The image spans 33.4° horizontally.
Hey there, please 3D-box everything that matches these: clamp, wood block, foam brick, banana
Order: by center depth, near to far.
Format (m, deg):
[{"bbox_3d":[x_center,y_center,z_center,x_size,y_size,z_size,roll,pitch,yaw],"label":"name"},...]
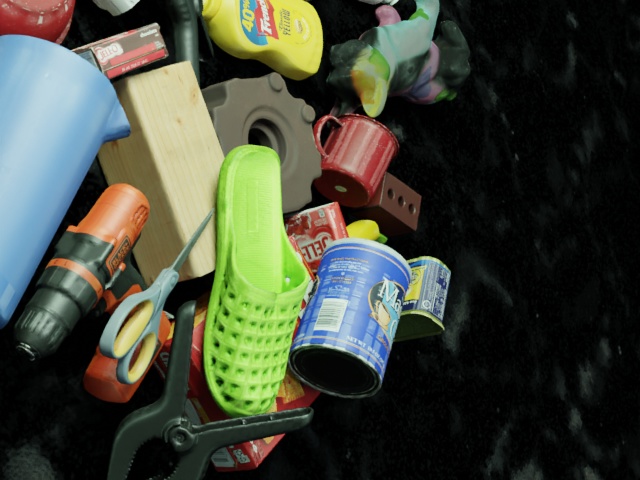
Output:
[{"bbox_3d":[-0.120,0.184,1.008,0.164,0.036,0.210,37,95,-5],"label":"clamp"},{"bbox_3d":[-0.156,-0.066,1.088,0.090,0.091,0.206,-27,101,-47],"label":"wood block"},{"bbox_3d":[-0.141,-0.245,1.131,0.120,0.039,0.171,-94,-179,-68],"label":"clamp"},{"bbox_3d":[0.032,0.034,1.307,0.069,0.037,0.197,54,47,-22],"label":"banana"},{"bbox_3d":[0.086,-0.045,1.373,0.078,0.051,0.053,31,59,-39],"label":"foam brick"}]

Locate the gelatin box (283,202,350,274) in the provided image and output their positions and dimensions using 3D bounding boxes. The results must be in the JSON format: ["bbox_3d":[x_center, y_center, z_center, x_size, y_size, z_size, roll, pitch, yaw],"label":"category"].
[{"bbox_3d":[-0.008,0.001,1.232,0.030,0.089,0.073,-24,98,-50],"label":"gelatin box"}]

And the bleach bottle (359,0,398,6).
[{"bbox_3d":[0.022,-0.391,1.382,0.250,0.068,0.102,33,54,-41],"label":"bleach bottle"}]

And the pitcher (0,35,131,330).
[{"bbox_3d":[-0.288,-0.051,0.929,0.145,0.149,0.242,50,50,-47],"label":"pitcher"}]

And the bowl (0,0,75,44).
[{"bbox_3d":[-0.290,-0.253,1.016,0.161,0.055,0.162,13,71,-45],"label":"bowl"}]

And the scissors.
[{"bbox_3d":[-0.146,0.057,0.999,0.201,0.016,0.096,-52,152,-51],"label":"scissors"}]

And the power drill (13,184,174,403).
[{"bbox_3d":[-0.199,0.068,0.966,0.188,0.057,0.184,86,27,-51],"label":"power drill"}]

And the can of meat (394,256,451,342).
[{"bbox_3d":[0.111,0.074,1.336,0.057,0.102,0.084,37,54,-35],"label":"can of meat"}]

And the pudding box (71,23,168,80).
[{"bbox_3d":[-0.217,-0.172,1.031,0.089,0.114,0.039,-33,108,-46],"label":"pudding box"}]

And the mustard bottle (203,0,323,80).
[{"bbox_3d":[-0.081,-0.255,1.240,0.191,0.058,0.096,13,70,-45],"label":"mustard bottle"}]

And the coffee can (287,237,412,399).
[{"bbox_3d":[0.033,0.083,1.142,0.102,0.103,0.140,44,49,-32],"label":"coffee can"}]

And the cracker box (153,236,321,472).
[{"bbox_3d":[-0.068,0.119,1.152,0.213,0.072,0.164,-44,113,-44],"label":"cracker box"}]

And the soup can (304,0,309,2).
[{"bbox_3d":[-0.006,-0.333,1.306,0.068,0.102,0.068,13,71,-44],"label":"soup can"}]

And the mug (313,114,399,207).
[{"bbox_3d":[0.033,-0.102,1.303,0.117,0.093,0.081,45,56,-32],"label":"mug"}]
